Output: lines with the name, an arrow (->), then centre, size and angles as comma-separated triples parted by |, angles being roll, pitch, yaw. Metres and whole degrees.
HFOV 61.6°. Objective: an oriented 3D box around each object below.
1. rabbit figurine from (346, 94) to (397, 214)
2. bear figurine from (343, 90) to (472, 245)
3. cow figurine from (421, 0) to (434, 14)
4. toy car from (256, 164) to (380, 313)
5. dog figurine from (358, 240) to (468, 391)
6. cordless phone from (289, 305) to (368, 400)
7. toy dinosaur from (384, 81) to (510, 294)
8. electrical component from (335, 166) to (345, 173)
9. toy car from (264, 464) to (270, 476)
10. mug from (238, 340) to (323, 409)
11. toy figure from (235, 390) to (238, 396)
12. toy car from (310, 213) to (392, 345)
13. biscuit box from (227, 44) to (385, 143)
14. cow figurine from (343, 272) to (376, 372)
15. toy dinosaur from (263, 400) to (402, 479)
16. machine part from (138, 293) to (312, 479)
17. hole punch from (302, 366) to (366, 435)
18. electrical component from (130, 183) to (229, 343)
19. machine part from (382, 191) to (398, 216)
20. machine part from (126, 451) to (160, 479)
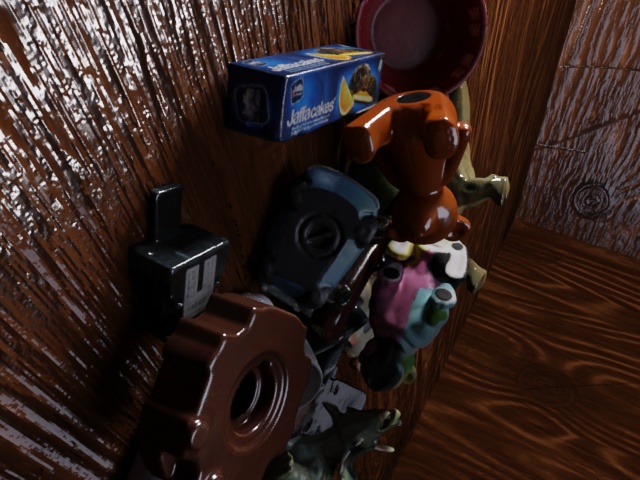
rabbit figurine -> 0.094, -0.115, 0.700 | 0.170, 0.121, 0.158 | -60, 150, -22
bear figurine -> 0.106, -0.060, 0.603 | 0.132, 0.120, 0.195 | -57, 144, -53
cow figurine -> 0.126, -0.268, 0.702 | 0.098, 0.068, 0.167 | -15, 120, -56
toy car -> -0.001, -0.002, 0.620 | 0.161, 0.109, 0.103 | -63, 176, 10
dog figurine -> 0.120, 0.107, 0.755 | 0.191, 0.109, 0.219 | -55, 162, -47
cordless phone -> -0.012, 0.178, 0.785 | 0.146, 0.089, 0.184 | -15, 128, -63
toy dinosaur -> 0.188, -0.078, 0.836 | 0.105, 0.199, 0.471 | 35, 69, -71
electrical component -> 0.012, -0.047, 0.706 | 0.094, 0.021, 0.063 | -62, 157, -11
toy car -> -0.060, 0.378, 0.888 | 0.201, 0.056, 0.073 | 62, 47, -63
mug -> -0.061, 0.136, 0.620 | 0.107, 0.110, 0.080 | -116, -158, -60
toy figure -> -0.117, 0.221, 0.611 | 0.154, 0.058, 0.064 | -55, 175, -36
toy car -> 0.043, 0.044, 0.702 | 0.089, 0.053, 0.202 | 89, 26, -47
biscuit box -> -0.006, -0.148, 0.521 | 0.203, 0.063, 0.059 | -38, 142, -52
cow figurine -> 0.066, 0.122, 0.902 | 0.127, 0.086, 0.194 | -49, 149, -26
toy dinosaur -> -0.049, 0.371, 0.750 | 0.192, 0.131, 0.405 | 40, 83, -37
machine part -> -0.072, 0.134, 0.471 | 0.179, 0.056, 0.179 | -25, 120, -55
hole punch -> 0.000, 0.281, 0.918 | 0.115, 0.092, 0.142 | 37, 78, -38
electrical component -> -0.116, 0.016, 0.447 | 0.075, 0.048, 0.119 | -30, 138, -57
machine part -> 0.107, -0.057, 0.774 | 0.039, 0.139, 0.084 | 49, 64, -34
machine part -> -0.149, 0.233, 0.527 | 0.243, 0.079, 0.079 | -67, 157, -1
